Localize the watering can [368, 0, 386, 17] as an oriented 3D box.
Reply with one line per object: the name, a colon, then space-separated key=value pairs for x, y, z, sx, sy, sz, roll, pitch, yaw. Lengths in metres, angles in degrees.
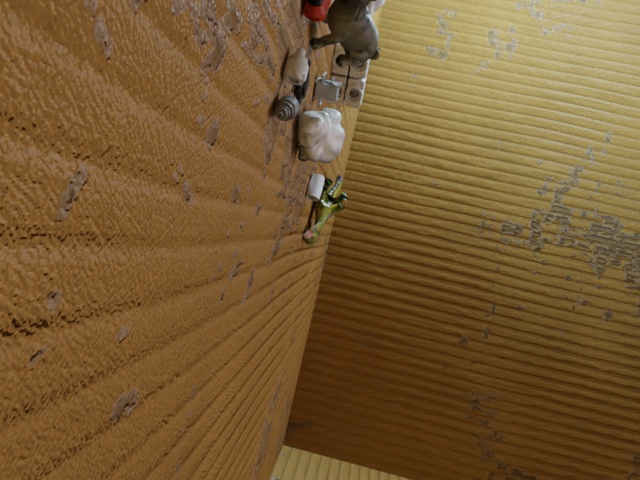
watering can: x=0.175 y=-0.827 z=1.742 sx=0.222 sy=0.104 sz=0.350 roll=69 pitch=34 yaw=-80

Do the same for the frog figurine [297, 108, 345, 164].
frog figurine: x=0.005 y=-0.251 z=1.202 sx=0.139 sy=0.122 sz=0.158 roll=-56 pitch=-178 yaw=-14

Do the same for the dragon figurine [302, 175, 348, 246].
dragon figurine: x=0.006 y=-0.098 z=1.950 sx=0.239 sy=0.122 sz=0.417 roll=-60 pitch=-179 yaw=23
